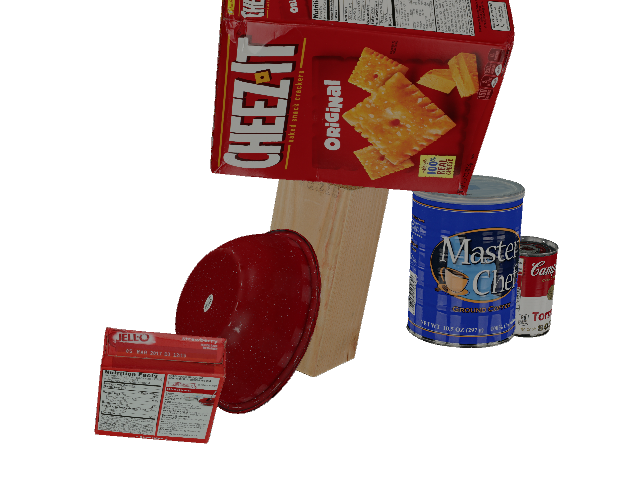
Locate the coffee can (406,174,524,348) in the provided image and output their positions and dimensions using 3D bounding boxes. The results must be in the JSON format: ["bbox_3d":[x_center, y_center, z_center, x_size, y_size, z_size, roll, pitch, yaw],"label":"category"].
[{"bbox_3d":[0.133,0.017,0.991,0.103,0.140,0.103,1,15,0],"label":"coffee can"}]

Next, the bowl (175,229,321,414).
[{"bbox_3d":[-0.072,0.058,0.877,0.055,0.162,0.162,24,-14,-35],"label":"bowl"}]

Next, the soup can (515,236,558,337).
[{"bbox_3d":[0.235,0.053,1.232,0.068,0.102,0.068,1,17,-1],"label":"soup can"}]

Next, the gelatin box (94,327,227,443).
[{"bbox_3d":[-0.099,0.090,0.655,0.073,0.030,0.089,6,-39,-10],"label":"gelatin box"}]

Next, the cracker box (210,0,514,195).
[{"bbox_3d":[0.026,-0.118,0.826,0.213,0.072,0.164,4,-40,-6],"label":"cracker box"}]

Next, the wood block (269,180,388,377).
[{"bbox_3d":[-0.002,0.028,1.151,0.090,0.206,0.090,19,18,27],"label":"wood block"}]
